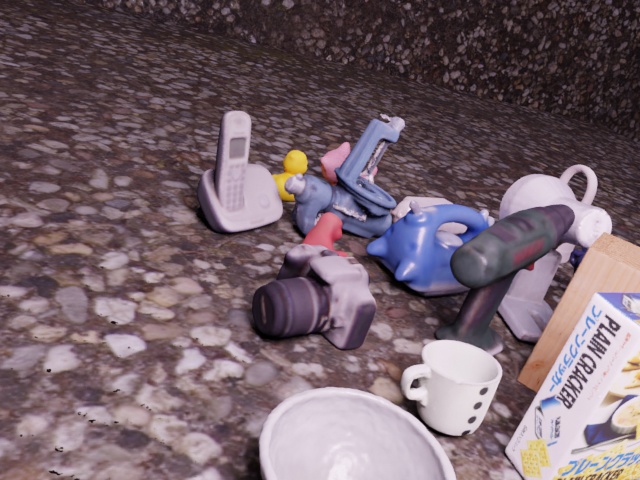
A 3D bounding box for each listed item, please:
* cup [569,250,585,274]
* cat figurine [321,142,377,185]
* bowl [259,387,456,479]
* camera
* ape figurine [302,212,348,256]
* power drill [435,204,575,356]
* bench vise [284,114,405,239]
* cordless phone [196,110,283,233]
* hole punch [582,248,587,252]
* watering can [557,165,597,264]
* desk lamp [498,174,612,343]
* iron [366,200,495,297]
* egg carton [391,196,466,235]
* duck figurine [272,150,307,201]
[{"bbox_3d":[0.455,0.079,0.975,0.092,0.095,0.117,3,29,-26],"label":"cup"},{"bbox_3d":[0.051,-0.129,1.113,0.128,0.118,0.067,8,27,-18],"label":"cat figurine"},{"bbox_3d":[0.025,0.206,0.477,0.167,0.075,0.167,14,26,-7],"label":"bowl"},{"bbox_3d":[-0.017,0.062,0.708,0.137,0.101,0.142,-4,32,-36],"label":"camera"},{"bbox_3d":[0.008,0.003,0.852,0.076,0.092,0.077,4,29,-26],"label":"ape figurine"},{"bbox_3d":[0.239,0.053,0.760,0.230,0.208,0.075,-11,37,-44],"label":"power drill"},{"bbox_3d":[0.055,-0.099,0.938,0.208,0.220,0.121,-10,36,-43],"label":"bench vise"},{"bbox_3d":[-0.114,-0.110,0.895,0.094,0.185,0.148,31,29,27],"label":"cordless phone"},{"bbox_3d":[0.568,0.040,1.127,0.108,0.091,0.101,22,26,9],"label":"hole punch"},{"bbox_3d":[0.487,-0.058,1.153,0.173,0.194,0.100,-5,33,-38],"label":"watering can"},{"bbox_3d":[0.351,0.022,0.887,0.118,0.213,0.203,10,26,-14],"label":"desk lamp"},{"bbox_3d":[0.210,0.001,0.925,0.259,0.141,0.118,-2,31,-35],"label":"iron"},{"bbox_3d":[0.212,-0.033,1.077,0.151,0.069,0.107,-1,31,-33],"label":"egg carton"},{"bbox_3d":[-0.054,-0.126,1.079,0.077,0.086,0.105,24,26,14],"label":"duck figurine"}]
